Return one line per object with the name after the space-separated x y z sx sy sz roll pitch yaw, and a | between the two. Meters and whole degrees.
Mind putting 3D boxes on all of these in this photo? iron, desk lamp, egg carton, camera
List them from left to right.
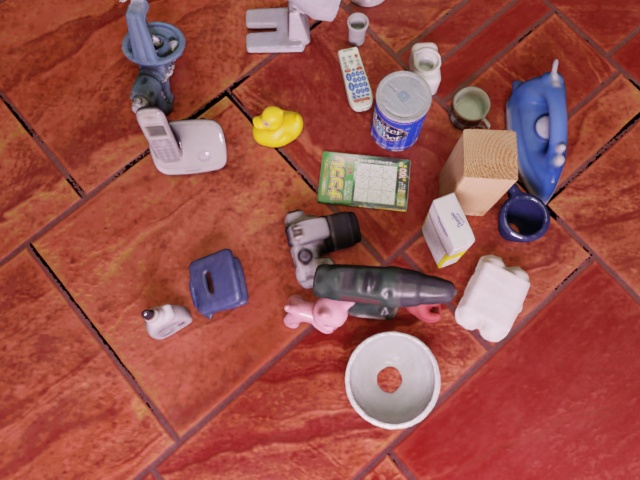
-0.057 -0.466 1.124 0.203 0.213 0.118 -3 76 0 | desk lamp
0.010 0.004 1.067 0.137 0.101 0.143 -14 77 -3 | camera
0.319 0.108 1.058 0.107 0.069 0.150 26 78 6 | egg carton
0.438 -0.208 1.098 0.118 0.141 0.258 -2 76 0 | iron

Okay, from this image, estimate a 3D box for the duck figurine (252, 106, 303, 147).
-0.086 -0.235 1.133 0.104 0.086 0.077 -14 76 -3 | duck figurine

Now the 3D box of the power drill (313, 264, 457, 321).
0.103 0.089 0.991 0.229 0.208 0.075 6 76 2 | power drill

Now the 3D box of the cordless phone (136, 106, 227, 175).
-0.257 -0.196 1.073 0.147 0.185 0.094 -8 76 -2 | cordless phone

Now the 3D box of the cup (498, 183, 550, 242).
0.368 -0.044 1.082 0.091 0.095 0.118 -17 77 -4 | cup

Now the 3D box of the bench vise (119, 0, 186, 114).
-0.319 -0.353 1.094 0.121 0.220 0.207 -9 76 -2 | bench vise

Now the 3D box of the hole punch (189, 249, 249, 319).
-0.191 0.081 1.054 0.101 0.091 0.108 -15 77 -3 | hole punch

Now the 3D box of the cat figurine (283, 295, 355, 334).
-0.004 0.128 1.028 0.127 0.118 0.067 6 76 2 | cat figurine

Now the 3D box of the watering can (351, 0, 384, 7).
0.100 -0.583 1.162 0.101 0.194 0.173 -19 77 -4 | watering can

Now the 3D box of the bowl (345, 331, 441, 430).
0.126 0.249 1.021 0.167 0.075 0.167 0 76 0 | bowl

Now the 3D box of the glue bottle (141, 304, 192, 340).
-0.277 0.137 0.998 0.078 0.173 0.037 -29 78 -6 | glue bottle

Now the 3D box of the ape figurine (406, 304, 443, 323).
0.197 0.109 1.046 0.076 0.092 0.078 11 76 3 | ape figurine
